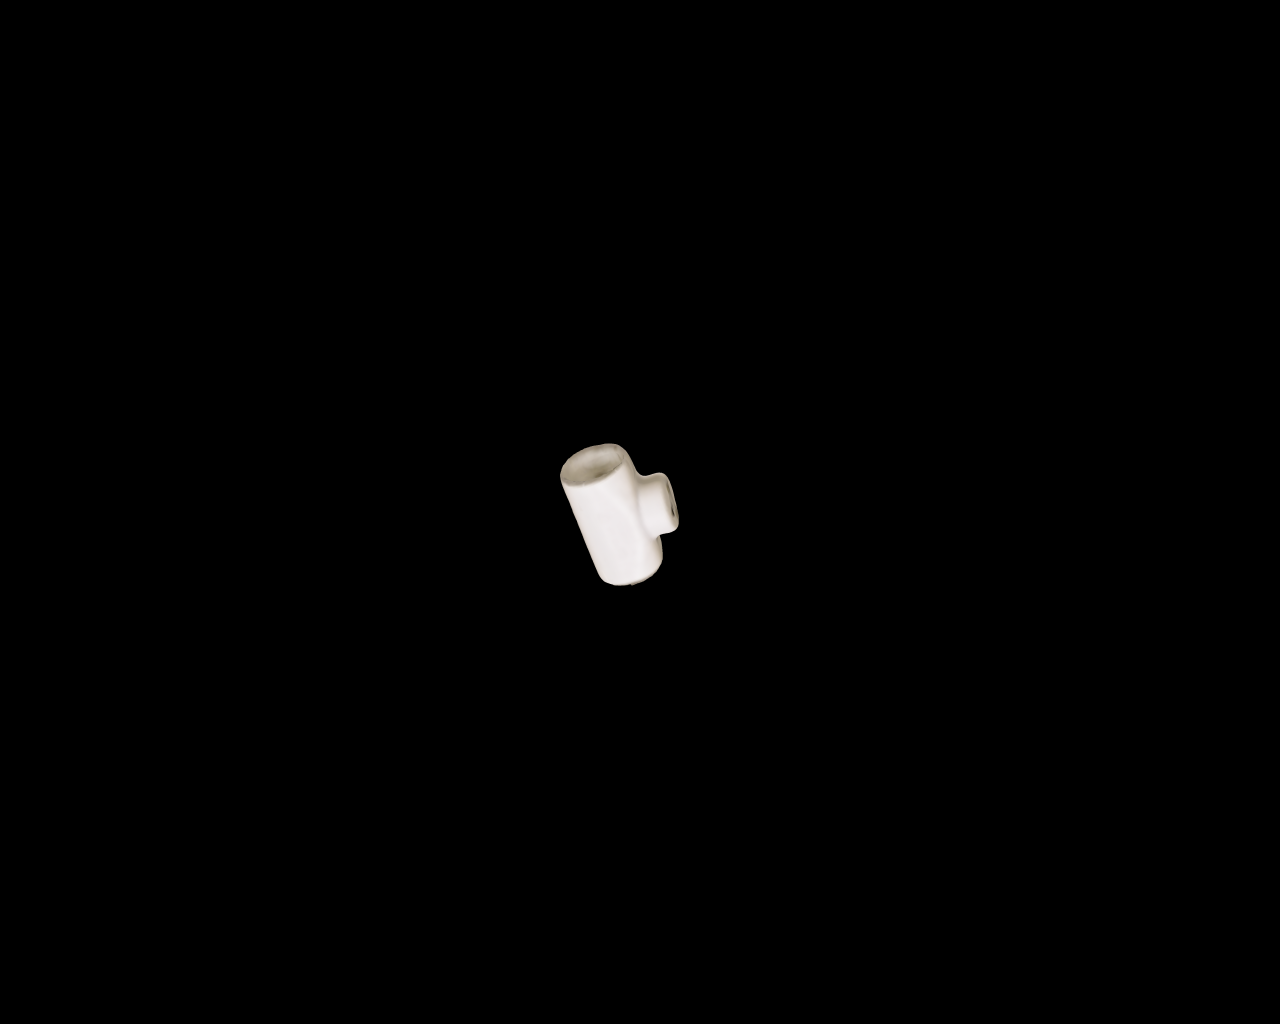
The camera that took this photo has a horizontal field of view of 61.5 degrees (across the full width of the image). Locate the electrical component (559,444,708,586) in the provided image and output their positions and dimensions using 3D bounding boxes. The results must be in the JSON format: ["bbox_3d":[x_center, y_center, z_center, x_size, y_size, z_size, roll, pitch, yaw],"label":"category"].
[{"bbox_3d":[0.001,-0.003,0.650,0.079,0.077,0.044,-15,32,9],"label":"electrical component"}]
